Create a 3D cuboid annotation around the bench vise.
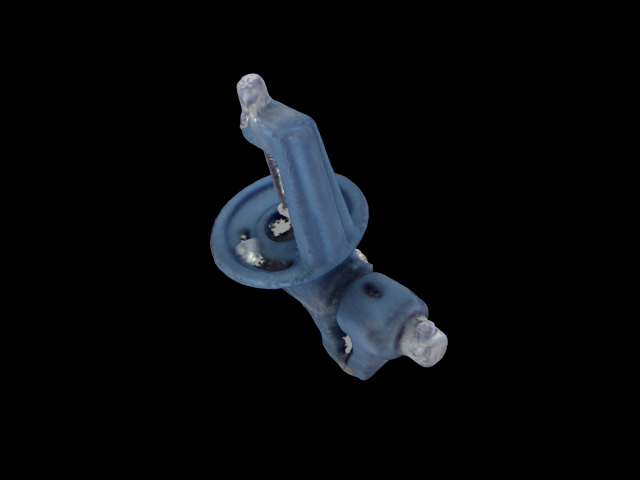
[{"bbox_3d":[0.009,-0.008,0.406,0.207,0.220,0.121,23,61,14],"label":"bench vise"}]
